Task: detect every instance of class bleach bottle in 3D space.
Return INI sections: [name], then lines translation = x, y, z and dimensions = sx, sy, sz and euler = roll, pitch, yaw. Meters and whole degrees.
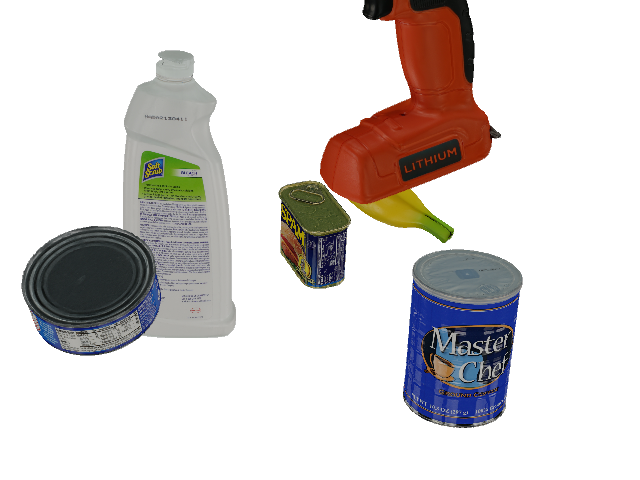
[bleach bottle]
translation = -0.120, -0.038, 0.927
dimensions = 0.102, 0.251, 0.068
euler = 1, 25, -8

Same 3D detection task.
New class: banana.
[banana]
translation = 0.037, -0.042, 0.809
dimensions = 0.069, 0.037, 0.198
euler = 41, 5, -22

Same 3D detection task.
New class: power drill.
[power drill]
translation = 0.032, -0.117, 0.589
dimensions = 0.184, 0.188, 0.057
euler = -20, 36, -22

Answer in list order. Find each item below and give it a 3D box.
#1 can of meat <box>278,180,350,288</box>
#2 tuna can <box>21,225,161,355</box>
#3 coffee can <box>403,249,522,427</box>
[can of meat]
translation = -0.009, -0.006, 1.217
dimensions = 0.057, 0.084, 0.102
euler = -13, 39, -20
[tuna can]
translation = -0.147, 0.032, 0.693
dimensions = 0.086, 0.086, 0.034
euler = 0, -43, 3
[coffee can]
translation = 0.135, 0.093, 1.027
dimensions = 0.103, 0.140, 0.103
euler = 2, 25, -1
